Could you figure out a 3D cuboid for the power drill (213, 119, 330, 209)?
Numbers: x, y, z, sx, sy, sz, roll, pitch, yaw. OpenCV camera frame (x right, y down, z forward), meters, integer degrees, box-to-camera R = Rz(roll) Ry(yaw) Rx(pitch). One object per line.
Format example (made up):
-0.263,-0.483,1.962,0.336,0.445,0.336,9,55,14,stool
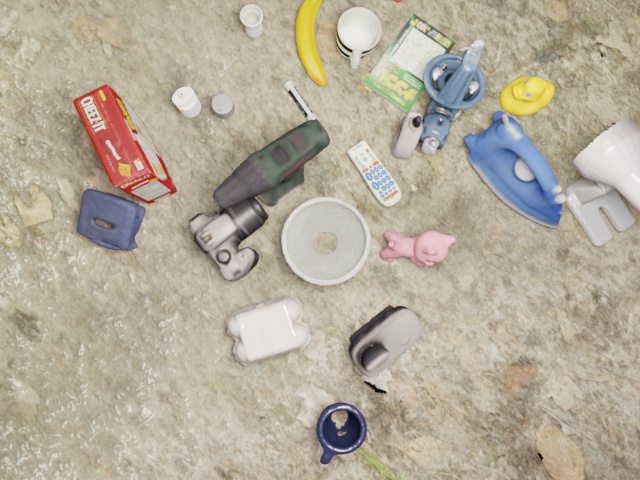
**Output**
-0.085,-0.121,1.034,0.230,0.208,0.075,-39,88,-4,power drill

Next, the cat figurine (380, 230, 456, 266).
0.185,0.013,1.082,0.128,0.117,0.067,6,86,-2,cat figurine

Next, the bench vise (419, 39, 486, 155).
0.251,-0.262,1.051,0.121,0.219,0.207,3,86,-2,bench vise

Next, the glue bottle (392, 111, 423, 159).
0.168,-0.204,1.067,0.037,0.173,0.078,11,86,-1,glue bottle

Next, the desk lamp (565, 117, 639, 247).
0.546,-0.103,1.056,0.118,0.213,0.203,-33,88,-4,desk lamp

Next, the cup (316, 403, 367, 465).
0.032,0.354,1.066,0.091,0.095,0.118,27,86,0,cup

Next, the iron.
0.397,-0.131,1.088,0.118,0.141,0.258,-39,89,-4,iron

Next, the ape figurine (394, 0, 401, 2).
0.154,-0.527,1.128,0.078,0.092,0.076,-33,88,-4,ape figurine

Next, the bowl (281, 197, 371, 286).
0.010,0.004,1.097,0.167,0.074,0.167,0,86,-2,bowl

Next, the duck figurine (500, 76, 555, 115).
0.417,-0.293,1.127,0.104,0.086,0.077,-10,87,-3,duck figurine

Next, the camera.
-0.157,-0.013,1.078,0.137,0.100,0.143,-38,88,-4,camera

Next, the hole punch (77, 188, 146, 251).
-0.393,-0.036,1.075,0.108,0.091,0.101,19,86,-1,hole punch

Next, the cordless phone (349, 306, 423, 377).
0.126,0.188,1.035,0.147,0.185,0.094,-43,89,-4,cordless phone

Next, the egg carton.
-0.098,0.170,1.085,0.150,0.069,0.107,-18,87,-3,egg carton
